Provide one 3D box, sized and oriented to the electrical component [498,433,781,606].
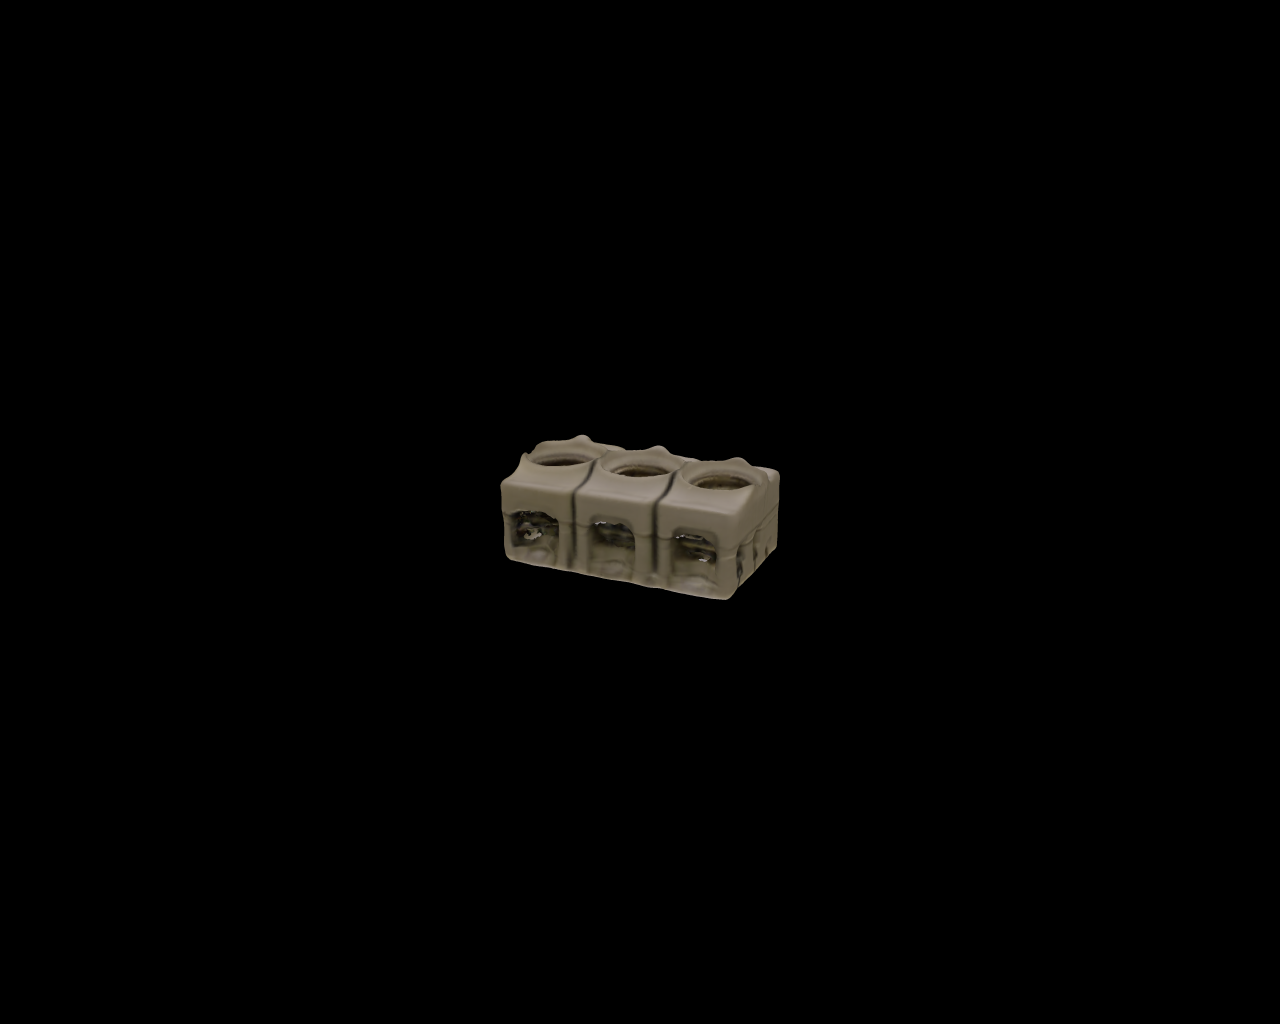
[{"bbox_3d":[0.001,-0.003,0.650,0.150,0.061,0.090,10,24,22],"label":"electrical component"}]
